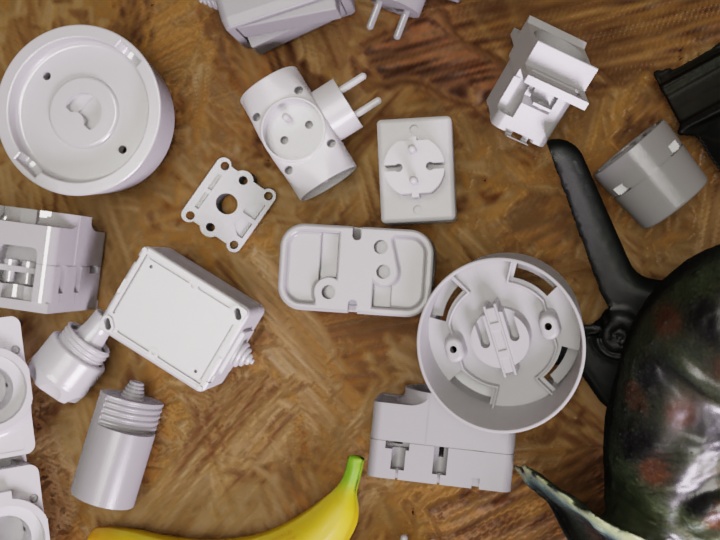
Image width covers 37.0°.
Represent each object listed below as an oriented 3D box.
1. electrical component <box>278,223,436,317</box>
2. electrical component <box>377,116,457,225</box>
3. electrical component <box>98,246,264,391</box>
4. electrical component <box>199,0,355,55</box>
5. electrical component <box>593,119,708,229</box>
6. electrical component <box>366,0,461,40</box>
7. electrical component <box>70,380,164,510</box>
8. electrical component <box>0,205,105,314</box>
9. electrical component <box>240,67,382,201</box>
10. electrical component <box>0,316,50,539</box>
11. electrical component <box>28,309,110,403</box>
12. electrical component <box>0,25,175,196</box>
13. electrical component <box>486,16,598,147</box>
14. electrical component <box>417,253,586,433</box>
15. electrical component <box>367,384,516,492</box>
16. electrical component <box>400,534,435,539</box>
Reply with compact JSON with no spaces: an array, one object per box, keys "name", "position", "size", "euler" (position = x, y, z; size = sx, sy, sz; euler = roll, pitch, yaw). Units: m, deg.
[{"name":"electrical component","position":[0.000,0.000,0.688],"size":[0.095,0.059,0.053],"euler":[4,90,6]},{"name":"electrical component","position":[0.035,-0.063,0.676],"size":[0.047,0.077,0.065],"euler":[-3,90,6]},{"name":"electrical component","position":[-0.108,0.034,0.699],"size":[0.096,0.061,0.061],"euler":[31,94,6]},{"name":"electrical component","position":[-0.056,-0.179,0.693],"size":[0.096,0.062,0.061],"euler":[-17,88,6]},{"name":"electrical component","position":[0.183,-0.059,0.672],"size":[0.055,0.055,0.047],"euler":[-40,90,5]},{"name":"electrical component","position":[0.029,-0.189,0.693],"size":[0.077,0.043,0.079],"euler":[21,92,6]},{"name":"electrical component","position":[-0.160,0.113,0.713],"size":[0.043,0.043,0.081],"euler":[17,92,6]},{"name":"electrical component","position":[-0.254,-0.014,0.701],"size":[0.150,0.089,0.061],"euler":[8,91,6]},{"name":"electrical component","position":[-0.025,-0.098,0.699],"size":[0.079,0.044,0.077],"euler":[-32,87,5]},{"name":"electrical component","position":[-0.265,0.129,0.692],"size":[0.105,0.060,0.186],"euler":[-7,89,-27]},{"name":"electrical component","position":[-0.188,0.055,0.717],"size":[0.043,0.043,0.062],"euler":[40,93,5]},{"name":"electrical component","position":[-0.175,-0.101,0.707],"size":[0.108,0.060,0.108],"euler":[0,90,6]},{"name":"electrical component","position":[0.111,-0.115,0.670],"size":[0.042,0.081,0.063],"euler":[22,120,-11]},{"name":"electrical component","position":[0.085,0.039,0.640],"size":[0.099,0.064,0.099],"euler":[3,103,15]},{"name":"electrical component","position":[0.053,0.104,0.687],"size":[0.089,0.050,0.055],"euler":[6,91,6]},{"name":"electrical component","position":[0.033,0.211,0.692],"size":[0.077,0.044,0.079],"euler":[8,90,6]}]
